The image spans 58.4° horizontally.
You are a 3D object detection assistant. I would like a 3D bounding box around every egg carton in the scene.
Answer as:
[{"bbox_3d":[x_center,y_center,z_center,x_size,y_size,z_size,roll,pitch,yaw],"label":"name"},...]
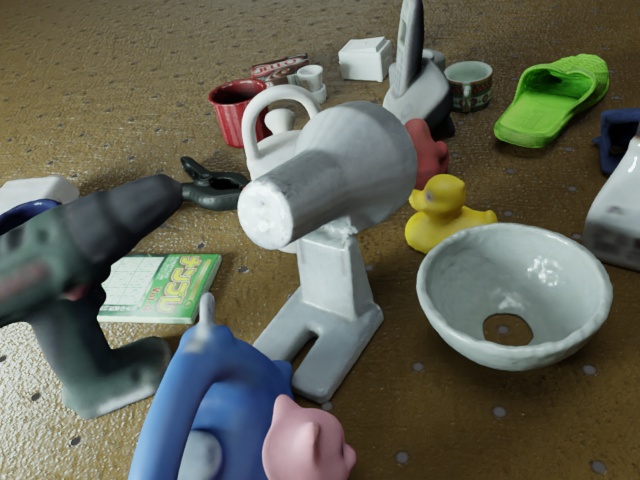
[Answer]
[{"bbox_3d":[-0.396,-0.029,0.779,0.107,0.069,0.150,-4,39,9],"label":"egg carton"}]

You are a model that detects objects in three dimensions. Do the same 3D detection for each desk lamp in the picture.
[{"bbox_3d":[0.005,0.002,0.531,0.117,0.214,0.203,14,45,28],"label":"desk lamp"}]

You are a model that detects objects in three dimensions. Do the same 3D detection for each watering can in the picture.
[{"bbox_3d":[-0.037,-0.092,0.672,0.101,0.194,0.172,-27,41,-19],"label":"watering can"}]

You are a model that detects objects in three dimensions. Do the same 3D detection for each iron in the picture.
[{"bbox_3d":[-0.095,0.167,0.410,0.118,0.142,0.258,-1,40,12],"label":"iron"}]

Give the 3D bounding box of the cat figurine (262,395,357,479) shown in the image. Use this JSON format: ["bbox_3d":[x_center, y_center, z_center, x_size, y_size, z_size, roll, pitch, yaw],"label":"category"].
[{"bbox_3d":[-0.008,0.176,0.398,0.067,0.118,0.127,-5,39,7],"label":"cat figurine"}]

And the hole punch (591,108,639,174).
[{"bbox_3d":[0.401,-0.138,0.708,0.108,0.091,0.101,5,41,19],"label":"hole punch"}]

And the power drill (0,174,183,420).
[{"bbox_3d":[-0.208,0.059,0.515,0.230,0.209,0.075,-21,40,-12],"label":"power drill"}]

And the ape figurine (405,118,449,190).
[{"bbox_3d":[0.129,-0.116,0.744,0.077,0.092,0.076,-1,40,12],"label":"ape figurine"}]

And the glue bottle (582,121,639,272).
[{"bbox_3d":[0.305,-0.048,0.554,0.077,0.173,0.037,20,48,33],"label":"glue bottle"}]

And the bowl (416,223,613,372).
[{"bbox_3d":[0.174,0.062,0.529,0.167,0.075,0.167,-6,39,6],"label":"bowl"}]

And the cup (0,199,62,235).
[{"bbox_3d":[-0.324,0.008,0.696,0.117,0.095,0.091,-12,39,-1],"label":"cup"}]

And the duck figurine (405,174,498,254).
[{"bbox_3d":[0.146,-0.033,0.643,0.104,0.086,0.077,5,41,19],"label":"duck figurine"}]

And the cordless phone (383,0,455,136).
[{"bbox_3d":[0.139,-0.248,0.829,0.094,0.185,0.147,-13,39,-3],"label":"cordless phone"}]
